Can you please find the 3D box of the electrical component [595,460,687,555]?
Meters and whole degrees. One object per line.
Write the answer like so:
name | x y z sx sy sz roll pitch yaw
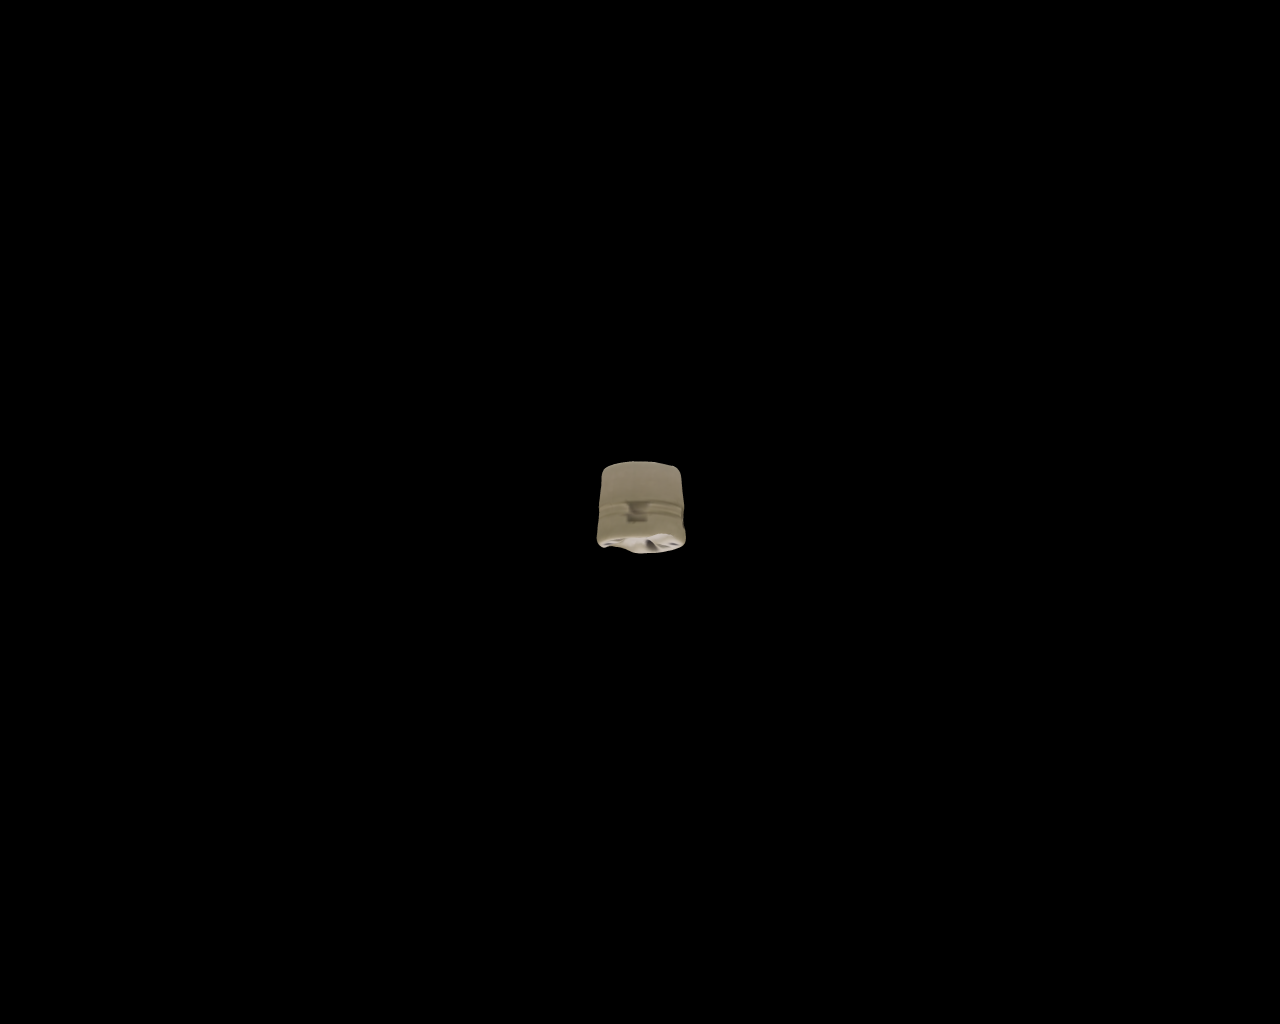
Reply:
electrical component | 0.001 -0.003 0.650 0.055 0.047 0.055 0 -14 0
